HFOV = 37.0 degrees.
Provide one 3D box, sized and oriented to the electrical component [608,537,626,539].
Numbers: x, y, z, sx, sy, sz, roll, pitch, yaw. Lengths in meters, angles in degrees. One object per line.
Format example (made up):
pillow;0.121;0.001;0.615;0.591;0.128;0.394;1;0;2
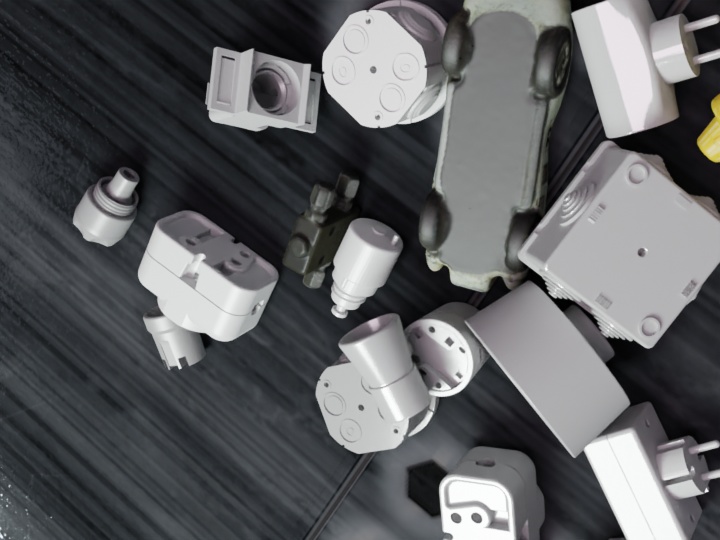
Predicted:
electrical component;0.161;0.220;0.730;0.047;0.066;0.077;59;152;0

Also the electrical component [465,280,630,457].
electrical component;0.123;0.055;0.670;0.060;0.108;0.108;-39;85;2

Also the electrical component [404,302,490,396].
electrical component;0.061;0.052;0.735;0.055;0.047;0.055;9;111;26

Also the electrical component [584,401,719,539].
electrical component;0.197;0.128;0.686;0.076;0.047;0.083;-24;94;32

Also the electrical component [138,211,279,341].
electrical component;-0.117;0.007;0.814;0.095;0.054;0.059;35;119;15

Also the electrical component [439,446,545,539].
electrical component;0.094;0.175;0.750;0.054;0.059;0.095;2;107;28

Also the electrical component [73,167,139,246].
electrical component;-0.195;-0.053;0.844;0.043;0.043;0.062;44;120;9

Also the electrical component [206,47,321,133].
electrical component;-0.071;-0.120;0.736;0.064;0.081;0.042;-3;80;56

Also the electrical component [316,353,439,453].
electrical component;0.012;0.089;0.772;0.080;0.051;0.080;9;111;26

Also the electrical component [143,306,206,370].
electrical component;-0.146;0.051;0.854;0.040;0.040;0.046;-7;108;30

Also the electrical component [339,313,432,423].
electrical component;0.019;0.067;0.710;0.044;0.044;0.065;-20;101;32

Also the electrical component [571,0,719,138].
electrical component;0.170;-0.124;0.620;0.079;0.043;0.077;-13;99;31

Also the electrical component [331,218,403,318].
electrical component;0.000;0.000;0.756;0.040;0.040;0.078;34;120;15

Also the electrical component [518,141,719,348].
electrical component;0.156;-0.014;0.627;0.100;0.048;0.099;36;94;-12

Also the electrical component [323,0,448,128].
electrical component;0.020;-0.132;0.695;0.080;0.051;0.080;9;110;26
